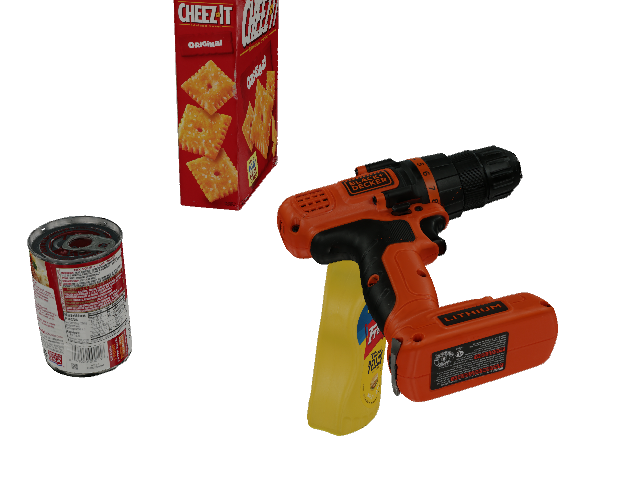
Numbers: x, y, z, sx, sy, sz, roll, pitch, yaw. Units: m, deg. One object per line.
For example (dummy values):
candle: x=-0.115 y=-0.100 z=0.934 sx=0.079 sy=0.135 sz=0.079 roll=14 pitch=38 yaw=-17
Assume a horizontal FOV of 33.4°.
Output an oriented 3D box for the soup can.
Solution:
soup can: x=-0.177 y=0.042 z=0.794 sx=0.068 sy=0.102 sz=0.068 roll=0 pitch=29 yaw=0

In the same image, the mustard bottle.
mustard bottle: x=0.031 y=0.070 z=0.952 sx=0.058 sy=0.192 sz=0.096 roll=14 pitch=19 yaw=23

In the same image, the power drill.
power drill: x=0.081 y=0.012 z=0.715 sx=0.184 sy=0.057 sz=0.188 roll=-17 pitch=41 yaw=-11

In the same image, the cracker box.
cracker box: x=-0.089 y=-0.157 z=1.081 sx=0.072 sy=0.214 sz=0.164 roll=6 pitch=22 yaw=10
